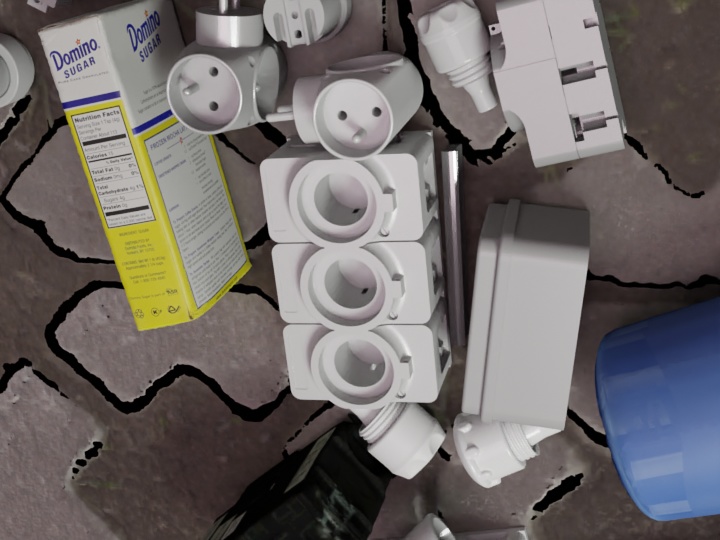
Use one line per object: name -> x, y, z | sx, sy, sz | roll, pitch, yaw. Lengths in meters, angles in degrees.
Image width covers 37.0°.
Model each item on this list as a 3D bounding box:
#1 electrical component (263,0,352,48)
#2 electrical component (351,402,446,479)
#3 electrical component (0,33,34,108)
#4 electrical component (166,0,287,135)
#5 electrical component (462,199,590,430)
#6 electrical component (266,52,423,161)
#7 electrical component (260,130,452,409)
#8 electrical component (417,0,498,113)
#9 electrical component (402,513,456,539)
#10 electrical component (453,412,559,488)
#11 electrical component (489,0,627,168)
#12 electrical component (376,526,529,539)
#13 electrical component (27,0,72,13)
electrical component -> -0.029, -0.142, 0.589 | 0.040, 0.046, 0.040 | 5, 112, 13
electrical component -> 0.019, 0.097, 0.673 | 0.062, 0.043, 0.043 | 41, 116, -2
electrical component -> -0.229, -0.118, 0.649 | 0.045, 0.055, 0.045 | 5, 112, 13
electrical component -> -0.071, -0.122, 0.592 | 0.044, 0.077, 0.079 | 8, 113, 12
electrical component -> 0.093, 0.024, 0.605 | 0.057, 0.078, 0.113 | 7, 113, 9
electrical component -> -0.012, -0.090, 0.588 | 0.079, 0.077, 0.044 | -3, 110, 17
electrical component -> 0.000, 0.000, 0.629 | 0.089, 0.061, 0.150 | -1, 111, 16
electrical component -> 0.057, -0.115, 0.583 | 0.035, 0.035, 0.061 | -21, 106, 22
electrical component -> 0.032, 0.181, 0.654 | 0.055, 0.045, 0.045 | -34, 99, 9
electrical component -> 0.091, 0.101, 0.655 | 0.062, 0.048, 0.048 | -25, 103, 16
electrical component -> 0.103, -0.105, 0.566 | 0.056, 0.050, 0.089 | -11, 108, 19
electrical component -> 0.076, 0.272, 0.719 | 0.105, 0.060, 0.186 | -10, 108, 19
electrical component -> -0.169, -0.180, 0.607 | 0.048, 0.055, 0.066 | 27, 116, 4
